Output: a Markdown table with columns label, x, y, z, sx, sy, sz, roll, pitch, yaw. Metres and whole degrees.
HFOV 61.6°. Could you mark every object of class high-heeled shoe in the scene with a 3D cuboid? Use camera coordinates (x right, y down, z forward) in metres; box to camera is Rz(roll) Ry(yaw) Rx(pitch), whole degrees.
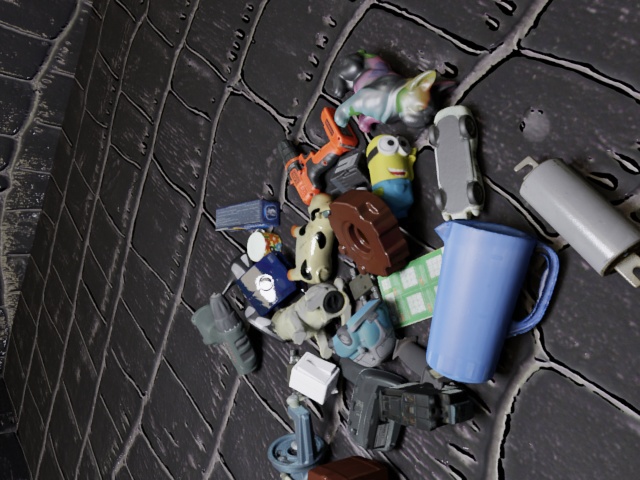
| label | x | y | z | sx | sy | sz | roll | pitch | yaw |
| --- | --- | --- | --- | --- | --- | --- | --- | --- | --- |
| high-heeled shoe | -0.138 | 0.134 | 1.302 | 0.249 | 0.086 | 0.145 | 33 | 77 | 24 |

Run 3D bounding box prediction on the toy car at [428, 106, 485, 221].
| label | x | y | z | sx | sy | sz | roll | pitch | yaw |
| --- | --- | --- | --- | --- | --- | --- | --- | --- | --- |
| toy car | 0.234 | -0.129 | 0.916 | 0.074 | 0.056 | 0.201 | -11 | 80 | 40 |

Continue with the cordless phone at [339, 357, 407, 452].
| label | x | y | z | sx | sy | sz | roll | pitch | yaw |
| --- | --- | --- | --- | --- | --- | --- | --- | --- | --- |
| cordless phone | 0.080 | 0.307 | 1.038 | 0.184 | 0.089 | 0.146 | 20 | 102 | 57 |

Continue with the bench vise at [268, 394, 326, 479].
| label | x | y | z | sx | sy | sz | roll | pitch | yaw |
| --- | --- | --- | --- | --- | --- | --- | --- | --- | --- |
| bench vise | -0.029 | 0.434 | 1.088 | 0.224 | 0.129 | 0.240 | 17 | 115 | 61 |

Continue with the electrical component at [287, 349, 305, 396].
| label | x | y | z | sx | sy | sz | roll | pitch | yaw |
| --- | --- | --- | --- | --- | --- | --- | --- | --- | --- |
| electrical component | -0.047 | 0.296 | 1.184 | 0.078 | 0.045 | 0.102 | -3 | 84 | 45 |

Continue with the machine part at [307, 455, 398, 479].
| label | x | y | z | sx | sy | sz | roll | pitch | yaw |
| --- | --- | --- | --- | --- | --- | --- | --- | --- | --- |
| machine part | 0.045 | 0.500 | 0.953 | 0.087 | 0.201 | 0.201 | 2 | 88 | 49 |

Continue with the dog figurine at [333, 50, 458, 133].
| label | x | y | z | sx | sy | sz | roll | pitch | yaw |
| --- | --- | --- | --- | --- | --- | --- | --- | --- | --- |
| dog figurine | 0.138 | -0.285 | 0.999 | 0.219 | 0.108 | 0.191 | -10 | 76 | 42 |

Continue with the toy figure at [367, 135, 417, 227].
| label | x | y | z | sx | sy | sz | roll | pitch | yaw |
| --- | --- | --- | --- | --- | --- | --- | --- | --- | --- |
| toy figure | 0.130 | -0.111 | 1.007 | 0.089 | 0.082 | 0.180 | -11 | 81 | 44 |

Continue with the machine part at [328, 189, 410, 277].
| label | x | y | z | sx | sy | sz | roll | pitch | yaw |
| --- | --- | --- | --- | --- | --- | --- | --- | --- | --- |
| machine part | 0.086 | -0.011 | 0.993 | 0.179 | 0.056 | 0.179 | 44 | 155 | 27 |

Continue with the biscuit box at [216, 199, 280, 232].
| label | x | y | z | sx | sy | sz | roll | pitch | yaw |
| --- | --- | --- | --- | --- | --- | --- | --- | --- | --- |
| biscuit box | -0.184 | -0.059 | 1.351 | 0.203 | 0.059 | 0.062 | -5 | 81 | 47 |

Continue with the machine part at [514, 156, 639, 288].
| label | x | y | z | sx | sy | sz | roll | pitch | yaw |
| --- | --- | --- | --- | --- | --- | --- | --- | --- | --- |
| machine part | 0.365 | -0.035 | 0.751 | 0.079 | 0.079 | 0.243 | -54 | 50 | 29 |

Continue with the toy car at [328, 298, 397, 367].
| label | x | y | z | sx | sy | sz | roll | pitch | yaw |
| --- | --- | --- | --- | --- | --- | --- | --- | --- | --- |
| toy car | 0.087 | 0.188 | 1.007 | 0.103 | 0.109 | 0.161 | 45 | 147 | 12 |

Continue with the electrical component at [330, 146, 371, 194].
| label | x | y | z | sx | sy | sz | roll | pitch | yaw |
| --- | --- | --- | --- | --- | --- | --- | --- | --- | --- |
| electrical component | 0.056 | -0.135 | 1.091 | 0.119 | 0.047 | 0.075 | -16 | 39 | 46 |

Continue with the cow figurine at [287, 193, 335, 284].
| label | x | y | z | sx | sy | sz | roll | pitch | yaw |
| --- | --- | --- | --- | --- | --- | --- | --- | --- | --- |
| cow figurine | -0.002 | -0.003 | 1.135 | 0.127 | 0.085 | 0.194 | 4 | 87 | 53 |

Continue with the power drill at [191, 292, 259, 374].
| label | x | y | z | sx | sy | sz | roll | pitch | yaw |
| --- | --- | --- | --- | --- | --- | --- | --- | --- | --- |
| power drill | -0.240 | 0.212 | 1.324 | 0.207 | 0.086 | 0.231 | 1 | 121 | 52 |

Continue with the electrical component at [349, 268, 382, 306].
| label | x | y | z | sx | sy | sz | roll | pitch | yaw |
| --- | --- | --- | --- | --- | --- | --- | --- | --- | --- |
| electrical component | 0.089 | 0.088 | 1.072 | 0.063 | 0.021 | 0.094 | -46 | 51 | 34 |

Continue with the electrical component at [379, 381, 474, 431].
| label | x | y | z | sx | sy | sz | roll | pitch | yaw |
| --- | --- | --- | --- | --- | --- | --- | --- | --- | --- |
| electrical component | 0.182 | 0.273 | 0.891 | 0.134 | 0.115 | 0.058 | -8 | 83 | 48 |

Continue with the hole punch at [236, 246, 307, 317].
| label | x | y | z | sx | sy | sz | roll | pitch | yaw |
| --- | --- | --- | --- | --- | --- | --- | --- | --- | --- |
| hole punch | -0.113 | 0.099 | 1.220 | 0.142 | 0.092 | 0.115 | 52 | 123 | 16 |

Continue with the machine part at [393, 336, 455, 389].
| label | x | y | z | sx | sy | sz | roll | pitch | yaw |
| --- | --- | --- | --- | --- | --- | --- | --- | --- | --- |
| machine part | 0.186 | 0.211 | 0.930 | 0.139 | 0.084 | 0.039 | 25 | 130 | 54 |

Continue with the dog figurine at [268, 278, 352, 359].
| label | x | y | z | sx | sy | sz | roll | pitch | yaw |
| --- | --- | --- | --- | --- | --- | --- | --- | --- | --- |
| dog figurine | -0.026 | 0.147 | 1.149 | 0.172 | 0.121 | 0.191 | -51 | 25 | -11 |
